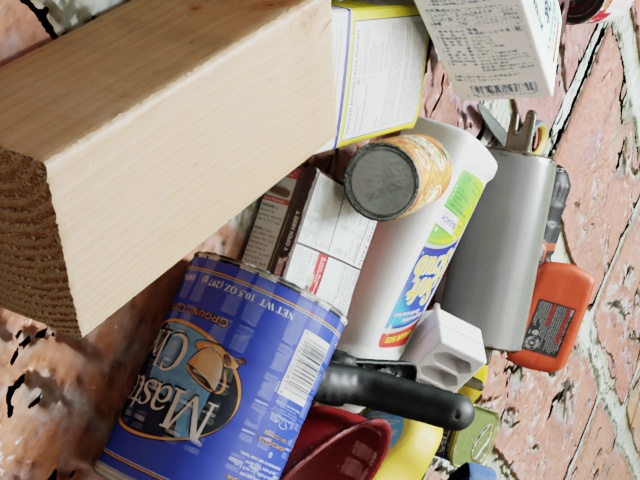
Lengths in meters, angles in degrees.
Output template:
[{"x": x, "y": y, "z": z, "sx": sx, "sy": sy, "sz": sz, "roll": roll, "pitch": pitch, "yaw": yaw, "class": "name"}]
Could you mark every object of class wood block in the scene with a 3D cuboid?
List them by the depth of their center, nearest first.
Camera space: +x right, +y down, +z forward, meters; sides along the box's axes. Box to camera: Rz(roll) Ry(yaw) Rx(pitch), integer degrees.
[{"x": -0.085, "y": -0.055, "z": 0.521, "sx": 0.205, "sy": 0.090, "sz": 0.091, "roll": -43, "pitch": 139, "yaw": -43, "class": "wood block"}]

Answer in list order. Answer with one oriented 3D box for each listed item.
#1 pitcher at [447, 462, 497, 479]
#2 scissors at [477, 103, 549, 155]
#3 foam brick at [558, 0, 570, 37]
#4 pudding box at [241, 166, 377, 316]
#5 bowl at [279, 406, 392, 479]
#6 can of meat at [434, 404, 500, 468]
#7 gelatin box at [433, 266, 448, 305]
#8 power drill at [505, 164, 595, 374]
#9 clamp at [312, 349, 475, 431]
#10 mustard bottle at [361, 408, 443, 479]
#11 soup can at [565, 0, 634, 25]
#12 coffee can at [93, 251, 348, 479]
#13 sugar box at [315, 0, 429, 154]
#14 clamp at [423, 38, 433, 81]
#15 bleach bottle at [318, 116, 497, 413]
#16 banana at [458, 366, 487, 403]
[{"x": 0.099, "y": 0.297, "z": 0.911, "sx": 0.149, "sy": 0.145, "sz": 0.243, "roll": -29, "pitch": 166, "yaw": -19, "class": "pitcher"}, {"x": 0.191, "y": -0.107, "z": 1.042, "sx": 0.096, "sy": 0.016, "sz": 0.201, "roll": -63, "pitch": 150, "yaw": -20, "class": "scissors"}, {"x": 0.181, "y": -0.204, "z": 0.936, "sx": 0.078, "sy": 0.051, "sz": 0.053, "roll": -26, "pitch": 127, "yaw": -53, "class": "foam brick"}, {"x": -0.005, "y": 0.001, "z": 0.740, "sx": 0.113, "sy": 0.039, "sz": 0.090, "roll": 25, "pitch": 82, "yaw": -63, "class": "pudding box"}, {"x": -0.025, "y": 0.170, "z": 0.748, "sx": 0.162, "sy": 0.055, "sz": 0.162, "roll": -35, "pitch": 151, "yaw": -23, "class": "bowl"}, {"x": 0.106, "y": 0.167, "z": 0.971, "sx": 0.102, "sy": 0.084, "sz": 0.057, "roll": 28, "pitch": 80, "yaw": -60, "class": "can of meat"}, {"x": 0.135, "y": 0.015, "z": 0.996, "sx": 0.089, "sy": 0.030, "sz": 0.073, "roll": -48, "pitch": 141, "yaw": -36, "class": "gelatin box"}, {"x": 0.210, "y": 0.030, "z": 1.020, "sx": 0.187, "sy": 0.057, "sz": 0.184, "roll": -81, "pitch": -174, "yaw": -73, "class": "power drill"}, {"x": 0.017, "y": 0.096, "z": 0.720, "sx": 0.171, "sy": 0.120, "sz": 0.039, "roll": 9, "pitch": 88, "yaw": -25, "class": "clamp"}, {"x": 0.050, "y": 0.182, "z": 0.877, "sx": 0.058, "sy": 0.096, "sz": 0.191, "roll": 41, "pitch": 61, "yaw": -16, "class": "mustard bottle"}, {"x": 0.261, "y": -0.244, "z": 1.036, "sx": 0.102, "sy": 0.069, "sz": 0.068, "roll": -19, "pitch": 121, "yaw": -56, "class": "soup can"}, {"x": -0.057, "y": 0.091, "z": 0.631, "sx": 0.140, "sy": 0.103, "sz": 0.102, "roll": -66, "pitch": 150, "yaw": -12, "class": "coffee can"}, {"x": 0.011, "y": -0.110, "z": 0.702, "sx": 0.175, "sy": 0.048, "sz": 0.093, "roll": -18, "pitch": 120, "yaw": -53, "class": "sugar box"}, {"x": 0.087, "y": -0.212, "z": 0.786, "sx": 0.164, "sy": 0.036, "sz": 0.210, "roll": -54, "pitch": 147, "yaw": -28, "class": "clamp"}, {"x": 0.058, "y": 0.034, "z": 0.844, "sx": 0.251, "sy": 0.068, "sz": 0.102, "roll": -67, "pitch": 154, "yaw": -4, "class": "bleach bottle"}, {"x": 0.129, "y": 0.112, "z": 1.019, "sx": 0.197, "sy": 0.037, "sz": 0.069, "roll": 53, "pitch": 41, "yaw": -53, "class": "banana"}]
